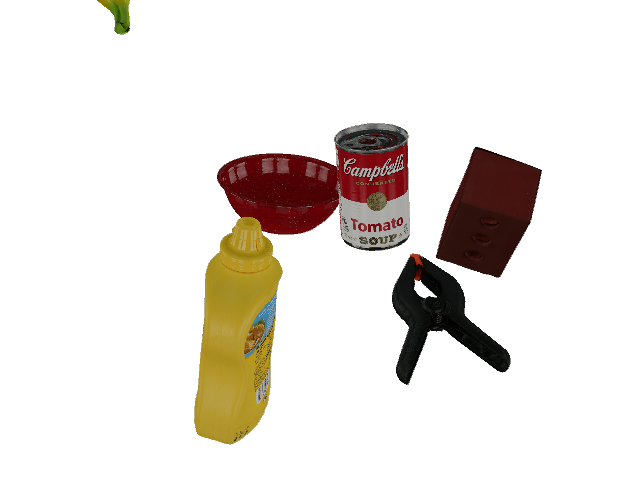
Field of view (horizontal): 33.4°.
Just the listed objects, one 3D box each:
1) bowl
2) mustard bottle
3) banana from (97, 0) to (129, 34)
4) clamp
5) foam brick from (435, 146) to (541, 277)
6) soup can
[{"bbox_3d":[-0.046,-0.051,1.285,0.162,0.055,0.162,4,26,-2],"label":"bowl"},{"bbox_3d":[-0.065,0.065,0.858,0.058,0.192,0.096,16,35,11],"label":"mustard bottle"},{"bbox_3d":[-0.215,-0.204,0.791,0.198,0.069,0.037,16,-37,18],"label":"banana"},{"bbox_3d":[0.133,0.083,1.140,0.120,0.171,0.039,4,-44,-9],"label":"clamp"},{"bbox_3d":[0.123,-0.020,0.782,0.053,0.051,0.078,18,-34,4],"label":"foam brick"},{"bbox_3d":[0.049,-0.050,0.996,0.068,0.102,0.068,-3,27,2],"label":"soup can"}]
